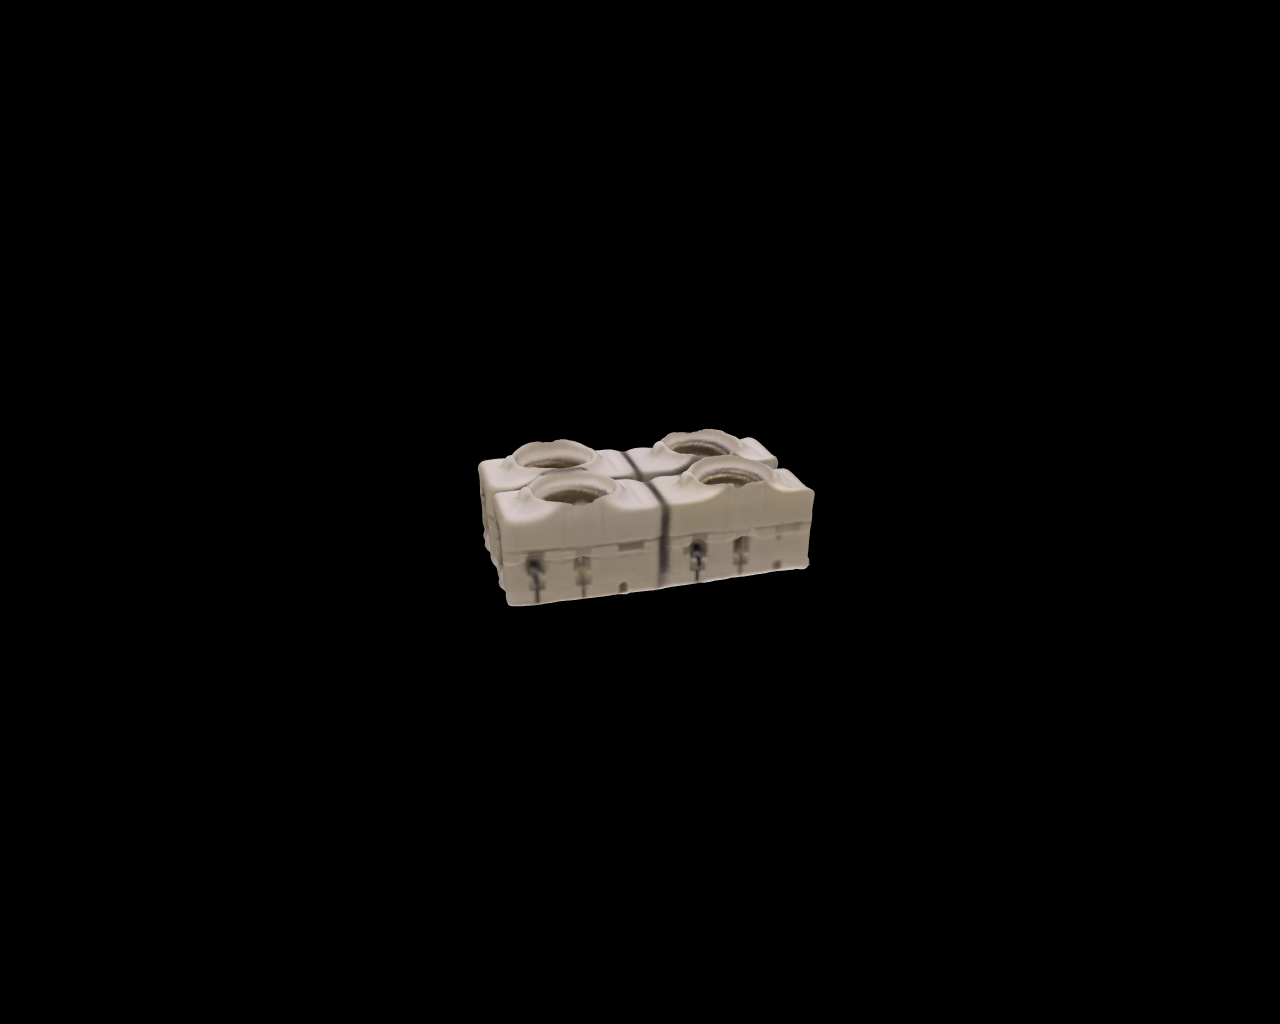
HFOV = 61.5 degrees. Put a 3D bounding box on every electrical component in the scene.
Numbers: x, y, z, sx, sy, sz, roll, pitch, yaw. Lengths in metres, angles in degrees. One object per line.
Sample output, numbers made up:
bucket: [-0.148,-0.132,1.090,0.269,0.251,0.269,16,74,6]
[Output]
electrical component: [0.001,-0.003,0.650,0.186,0.060,0.105,-6,24,-14]
